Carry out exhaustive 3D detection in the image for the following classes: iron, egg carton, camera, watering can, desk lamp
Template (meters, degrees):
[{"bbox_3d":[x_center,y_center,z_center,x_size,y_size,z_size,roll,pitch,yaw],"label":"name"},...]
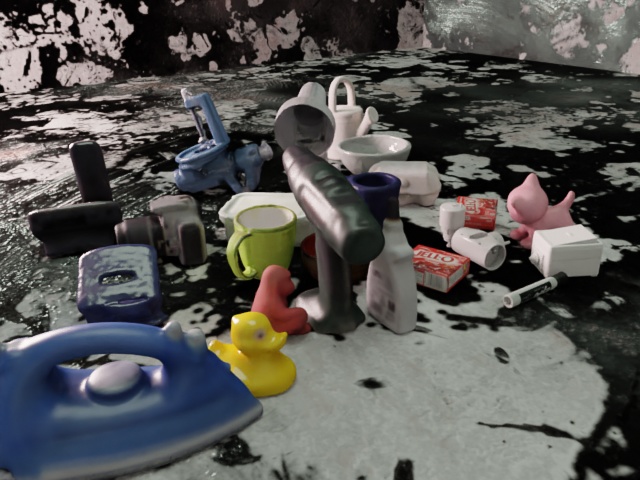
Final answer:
[{"bbox_3d":[-0.188,0.133,0.549,0.258,0.141,0.118,-7,25,-11],"label":"iron"},{"bbox_3d":[0.164,-0.113,1.138,0.150,0.069,0.107,2,25,8],"label":"egg carton"},{"bbox_3d":[-0.263,-0.022,0.939,0.137,0.101,0.142,-11,26,-17],"label":"camera"},{"bbox_3d":[0.064,-0.302,1.406,0.172,0.194,0.101,6,26,17],"label":"watering can"},{"bbox_3d":[-0.020,-0.209,1.189,0.118,0.214,0.203,1,25,6],"label":"desk lamp"}]

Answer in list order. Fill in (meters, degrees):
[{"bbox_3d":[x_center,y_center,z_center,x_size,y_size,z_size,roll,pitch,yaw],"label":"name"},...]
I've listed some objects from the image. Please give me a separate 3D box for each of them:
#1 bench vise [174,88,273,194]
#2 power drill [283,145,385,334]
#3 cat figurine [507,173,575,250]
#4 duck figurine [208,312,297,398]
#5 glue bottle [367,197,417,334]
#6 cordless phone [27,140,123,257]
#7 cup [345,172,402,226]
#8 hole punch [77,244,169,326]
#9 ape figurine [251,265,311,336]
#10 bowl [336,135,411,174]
[{"bbox_3d":[-0.208,-0.209,1.195,0.207,0.220,0.121,-8,26,-12],"label":"bench vise"},{"bbox_3d":[0.007,0.003,0.737,0.076,0.208,0.228,-13,27,-21],"label":"power drill"},{"bbox_3d":[0.356,-0.050,0.930,0.128,0.118,0.067,-6,25,-9],"label":"cat figurine"},{"bbox_3d":[-0.079,0.119,0.637,0.104,0.086,0.077,5,26,15],"label":"duck figurine"},{"bbox_3d":[0.091,0.028,0.717,0.037,0.173,0.077,-16,28,-27],"label":"glue bottle"},{"bbox_3d":[-0.418,-0.075,0.964,0.148,0.185,0.094,-11,26,-18],"label":"cordless phone"},{"bbox_3d":[0.084,-0.065,1.011,0.117,0.095,0.092,10,28,24],"label":"cup"},{"bbox_3d":[-0.264,0.064,0.765,0.109,0.091,0.101,-8,26,-13],"label":"hole punch"},{"bbox_3d":[-0.052,0.075,0.723,0.076,0.092,0.077,-8,26,-13],"label":"ape figurine"},{"bbox_3d":[0.120,-0.180,1.280,0.167,0.075,0.167,-2,25,1],"label":"bowl"}]
